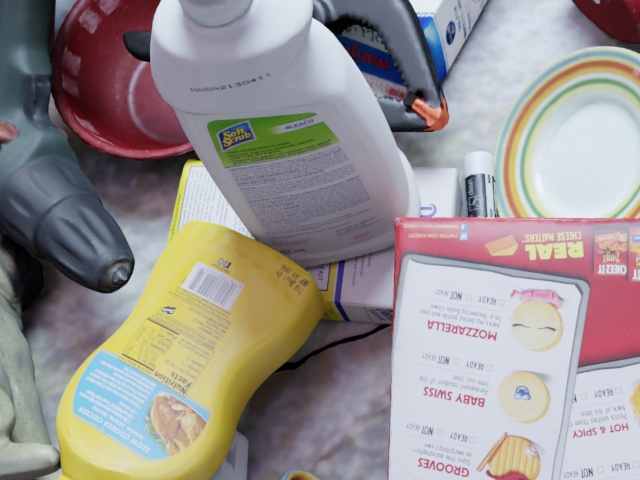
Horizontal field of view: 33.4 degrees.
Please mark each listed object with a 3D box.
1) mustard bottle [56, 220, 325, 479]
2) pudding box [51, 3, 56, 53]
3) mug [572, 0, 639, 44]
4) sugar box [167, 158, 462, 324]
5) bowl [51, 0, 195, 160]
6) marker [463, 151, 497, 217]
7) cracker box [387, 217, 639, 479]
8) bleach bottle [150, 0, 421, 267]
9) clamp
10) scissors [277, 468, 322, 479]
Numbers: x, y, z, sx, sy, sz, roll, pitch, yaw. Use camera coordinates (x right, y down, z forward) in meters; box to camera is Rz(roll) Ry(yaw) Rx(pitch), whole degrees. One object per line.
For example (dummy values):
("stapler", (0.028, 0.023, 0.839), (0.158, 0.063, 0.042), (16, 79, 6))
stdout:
("mustard bottle", (-0.085, 0.084, 0.575), (0.096, 0.058, 0.191), (25, 69, 25))
("pudding box", (-0.225, -0.197, 0.769), (0.039, 0.090, 0.113), (-14, 60, -27))
("mug", (0.200, -0.174, 0.644), (0.081, 0.117, 0.093), (-43, 103, 0))
("sugar box", (-0.004, 0.001, 0.660), (0.176, 0.048, 0.093), (5, 70, 12))
("bowl", (-0.098, -0.116, 0.724), (0.162, 0.055, 0.162), (-5, 67, 12))
("marker", (0.099, 0.005, 0.645), (0.020, 0.020, 0.121), (-5, 69, 12))
("cracker box", (0.120, 0.096, 0.551), (0.164, 0.072, 0.214), (0, 84, 15))
("bleach bottle", (-0.013, -0.062, 0.523), (0.102, 0.250, 0.068), (-16, 67, 5))
("clamp", (-0.003, -0.140, 0.644), (0.210, 0.036, 0.165), (32, 101, 16))
("scissors", (0.012, 0.214, 0.558), (0.096, 0.016, 0.202), (-5, 56, -37))
